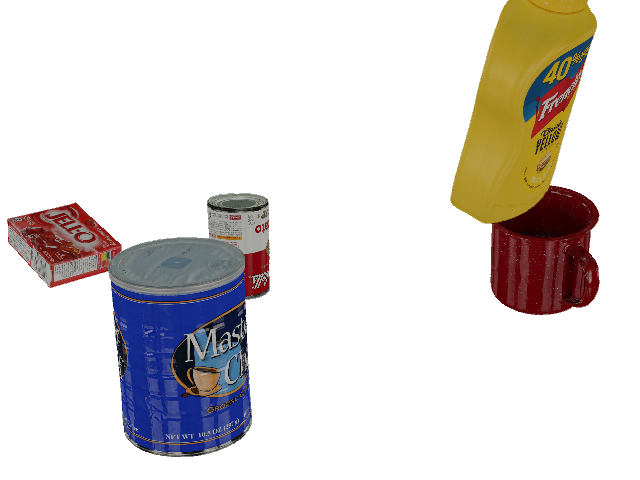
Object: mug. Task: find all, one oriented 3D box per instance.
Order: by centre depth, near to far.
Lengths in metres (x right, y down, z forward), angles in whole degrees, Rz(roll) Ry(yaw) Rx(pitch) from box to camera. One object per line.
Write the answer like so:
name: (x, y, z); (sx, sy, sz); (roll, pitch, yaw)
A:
mug: (0.194, 0.015, 0.905); (0.093, 0.081, 0.117); (-20, 35, -24)

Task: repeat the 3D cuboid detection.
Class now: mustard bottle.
mustard bottle: (0.143, -0.108, 0.721); (0.058, 0.192, 0.096); (34, 47, 28)

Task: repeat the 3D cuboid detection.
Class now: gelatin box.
gelatin box: (-0.240, 0.002, 0.996); (0.073, 0.030, 0.089); (-17, 40, -37)

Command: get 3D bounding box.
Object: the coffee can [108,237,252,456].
coffee can: (-0.107, 0.080, 0.826); (0.103, 0.140, 0.103); (-1, 20, 0)

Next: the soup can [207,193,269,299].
soup can: (-0.089, 0.005, 1.156); (0.068, 0.102, 0.068); (1, 17, 0)
